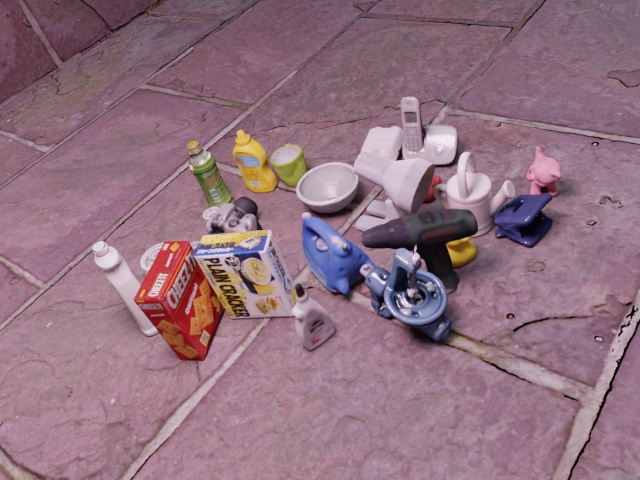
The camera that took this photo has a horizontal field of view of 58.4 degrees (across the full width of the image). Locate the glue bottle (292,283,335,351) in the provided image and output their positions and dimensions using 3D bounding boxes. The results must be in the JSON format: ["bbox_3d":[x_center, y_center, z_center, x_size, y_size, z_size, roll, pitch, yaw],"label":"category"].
[{"bbox_3d":[-0.023,0.147,1.147,0.078,0.173,0.037,-38,45,-19],"label":"glue bottle"}]

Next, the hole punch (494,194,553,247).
[{"bbox_3d":[0.439,-0.055,1.246,0.109,0.091,0.100,-42,46,-23],"label":"hole punch"}]

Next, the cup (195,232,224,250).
[{"bbox_3d":[-0.254,0.048,1.397,0.117,0.095,0.091,-20,42,0],"label":"cup"}]

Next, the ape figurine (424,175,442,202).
[{"bbox_3d":[0.256,-0.146,1.409,0.077,0.092,0.076,3,47,24],"label":"ape figurine"}]

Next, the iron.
[{"bbox_3d":[0.012,0.005,1.307,0.119,0.142,0.257,-34,44,-15],"label":"iron"}]

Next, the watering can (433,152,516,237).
[{"bbox_3d":[0.337,-0.108,1.263,0.172,0.194,0.101,-9,43,12],"label":"watering can"}]

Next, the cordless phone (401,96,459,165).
[{"bbox_3d":[0.278,-0.285,1.477,0.147,0.185,0.094,3,47,23],"label":"cordless phone"}]

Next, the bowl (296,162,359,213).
[{"bbox_3d":[0.026,-0.123,1.485,0.167,0.075,0.167,-11,43,10],"label":"bowl"}]

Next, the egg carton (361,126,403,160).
[{"bbox_3d":[0.173,-0.252,1.569,0.107,0.069,0.150,2,46,23],"label":"egg carton"}]

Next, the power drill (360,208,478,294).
[{"bbox_3d":[0.209,0.027,1.159,0.229,0.209,0.075,-20,42,0],"label":"power drill"}]

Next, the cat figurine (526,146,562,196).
[{"bbox_3d":[0.512,-0.161,1.310,0.067,0.118,0.128,-8,43,13],"label":"cat figurine"}]

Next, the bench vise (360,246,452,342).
[{"bbox_3d":[0.148,0.090,1.107,0.206,0.220,0.122,11,50,30],"label":"bench vise"}]

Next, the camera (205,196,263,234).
[{"bbox_3d":[-0.208,-0.054,1.481,0.142,0.101,0.137,9,50,28],"label":"camera"}]

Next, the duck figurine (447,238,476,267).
[{"bbox_3d":[0.283,0.007,1.244,0.104,0.086,0.077,-11,43,9],"label":"duck figurine"}]

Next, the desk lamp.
[{"bbox_3d":[0.164,-0.104,1.309,0.202,0.214,0.118,15,53,33],"label":"desk lamp"}]
